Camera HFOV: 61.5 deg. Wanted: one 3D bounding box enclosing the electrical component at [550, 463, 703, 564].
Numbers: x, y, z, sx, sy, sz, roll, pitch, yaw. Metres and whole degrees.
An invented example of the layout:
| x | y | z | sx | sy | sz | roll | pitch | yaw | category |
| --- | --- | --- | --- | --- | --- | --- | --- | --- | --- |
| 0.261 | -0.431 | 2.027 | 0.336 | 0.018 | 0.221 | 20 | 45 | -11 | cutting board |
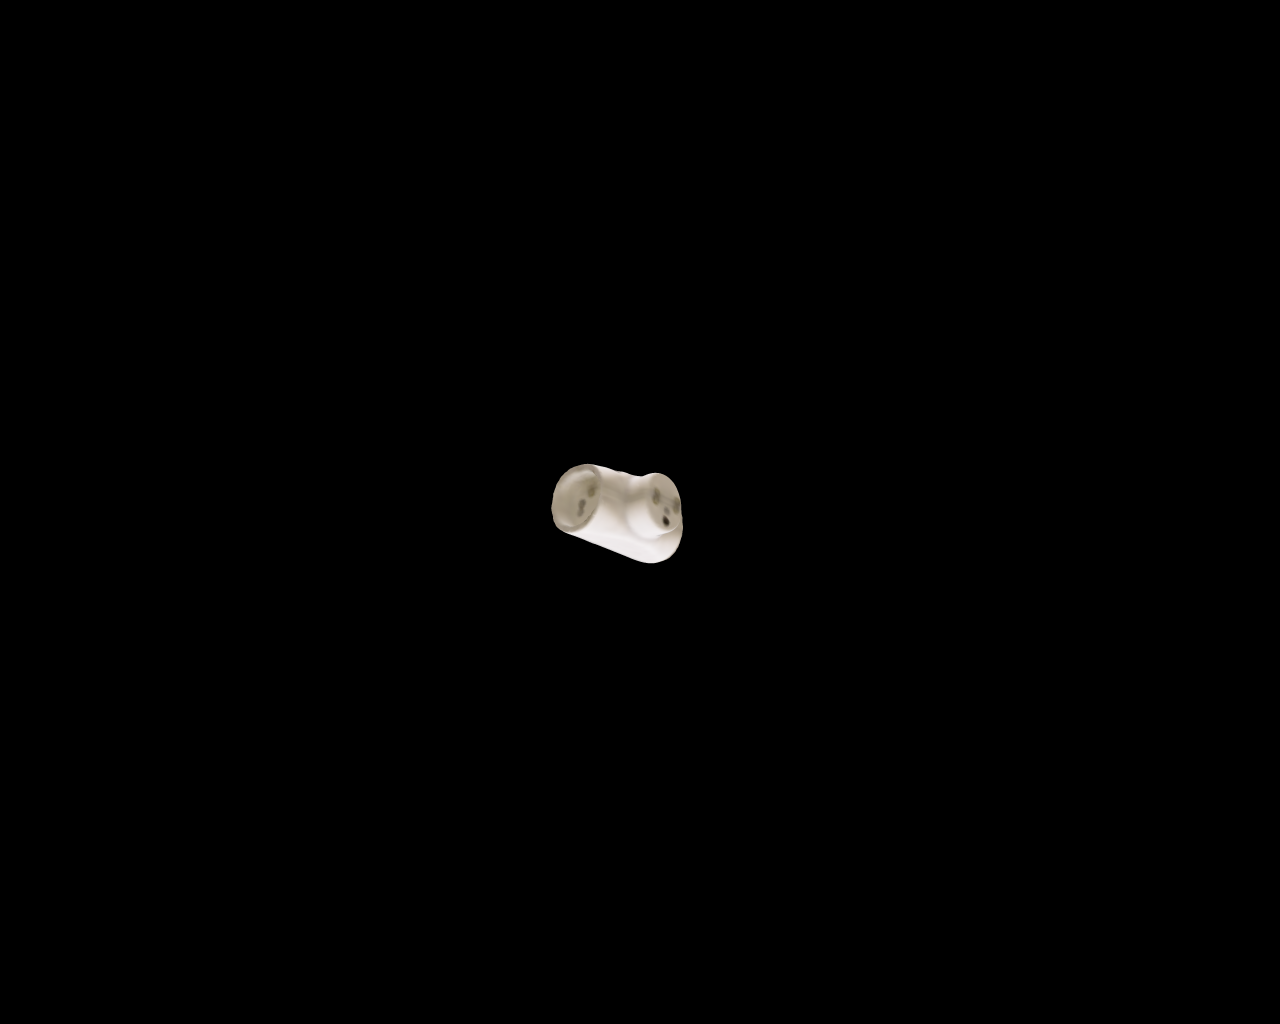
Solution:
| x | y | z | sx | sy | sz | roll | pitch | yaw | category |
| --- | --- | --- | --- | --- | --- | --- | --- | --- | --- |
| 0.001 | -0.003 | 0.650 | 0.079 | 0.044 | 0.077 | -17 | -27 | 37 | electrical component |
